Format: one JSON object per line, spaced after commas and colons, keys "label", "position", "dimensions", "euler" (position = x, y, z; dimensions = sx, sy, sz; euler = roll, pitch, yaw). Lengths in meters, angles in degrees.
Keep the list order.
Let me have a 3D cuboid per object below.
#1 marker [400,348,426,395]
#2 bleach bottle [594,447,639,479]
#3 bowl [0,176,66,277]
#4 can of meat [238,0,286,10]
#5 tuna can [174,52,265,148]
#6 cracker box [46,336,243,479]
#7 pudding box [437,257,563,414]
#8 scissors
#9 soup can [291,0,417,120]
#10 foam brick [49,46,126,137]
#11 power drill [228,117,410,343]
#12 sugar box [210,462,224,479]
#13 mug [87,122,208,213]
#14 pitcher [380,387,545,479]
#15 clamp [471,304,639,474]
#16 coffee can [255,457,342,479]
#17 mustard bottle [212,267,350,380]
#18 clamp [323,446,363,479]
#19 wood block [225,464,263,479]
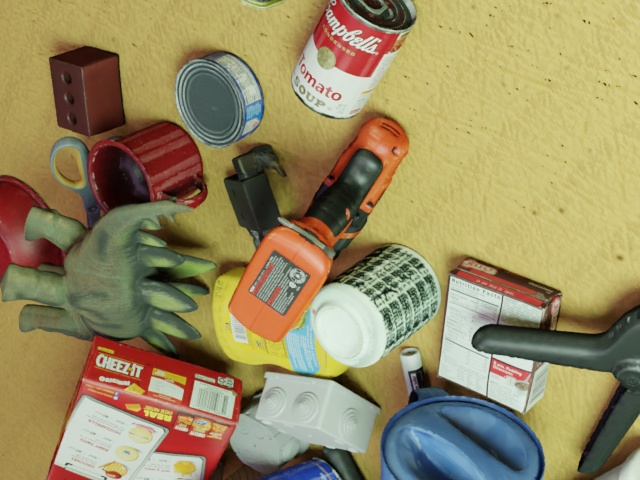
{"label": "marker", "position": [0.095, 0.159, 1.005], "dimensions": [0.020, 0.020, 0.121], "euler": [4, 115, 39]}
{"label": "bleach bottle", "position": [0.223, 0.267, 0.926], "dimensions": [0.102, 0.067, 0.251], "euler": [52, 138, 7]}
{"label": "bowl", "position": [-0.383, 0.005, 1.305], "dimensions": [0.162, 0.055, 0.162], "euler": [20, 124, 32]}
{"label": "can of meat", "position": [-0.058, -0.256, 0.883], "dimensions": [0.102, 0.057, 0.084], "euler": [43, 131, 13]}
{"label": "tuna can", "position": [-0.094, -0.131, 0.997], "dimensions": [0.086, 0.033, 0.086], "euler": [20, 124, 31]}
{"label": "cracker box", "position": [-0.192, 0.212, 1.141], "dimensions": [0.164, 0.072, 0.214], "euler": [18, 130, -11]}
{"label": "pudding box", "position": [0.149, 0.081, 0.903], "dimensions": [0.090, 0.039, 0.113], "euler": [22, 124, 30]}
{"label": "scissors", "position": [-0.232, -0.049, 1.163], "dimensions": [0.202, 0.096, 0.016], "euler": [74, 176, -55]}
{"label": "soup can", "position": [0.025, -0.155, 0.859], "dimensions": [0.068, 0.068, 0.102], "euler": [45, 135, 12]}
{"label": "foam brick", "position": [-0.239, -0.153, 1.097], "dimensions": [0.053, 0.051, 0.078], "euler": [19, 125, 33]}
{"label": "power drill", "position": [-0.006, 0.001, 0.889], "dimensions": [0.057, 0.187, 0.185], "euler": [32, 130, 3]}
{"label": "sugar box", "position": [-0.201, 0.268, 1.300], "dimensions": [0.176, 0.048, 0.093], "euler": [30, 129, 26]}
{"label": "mug", "position": [-0.162, -0.063, 1.058], "dimensions": [0.117, 0.081, 0.093], "euler": [28, 128, 27]}
{"label": "pitcher", "position": [0.108, 0.258, 0.931], "dimensions": [0.145, 0.149, 0.243], "euler": [21, 128, 23]}
{"label": "clamp", "position": [0.243, 0.106, 0.822], "dimensions": [0.210, 0.036, 0.164], "euler": [-21, 116, 33]}
{"label": "coffee can", "position": [-0.049, 0.288, 1.069], "dimensions": [0.103, 0.140, 0.103], "euler": [30, 126, 51]}
{"label": "mustard bottle", "position": [-0.017, 0.086, 1.033], "dimensions": [0.192, 0.058, 0.096], "euler": [9, 113, 37]}
{"label": "clamp", "position": [0.048, 0.285, 1.084], "dimensions": [0.172, 0.039, 0.120], "euler": [32, 135, 41]}
{"label": "wood block", "position": [-0.081, 0.369, 1.222], "dimensions": [0.091, 0.090, 0.206], "euler": [26, 127, 28]}
